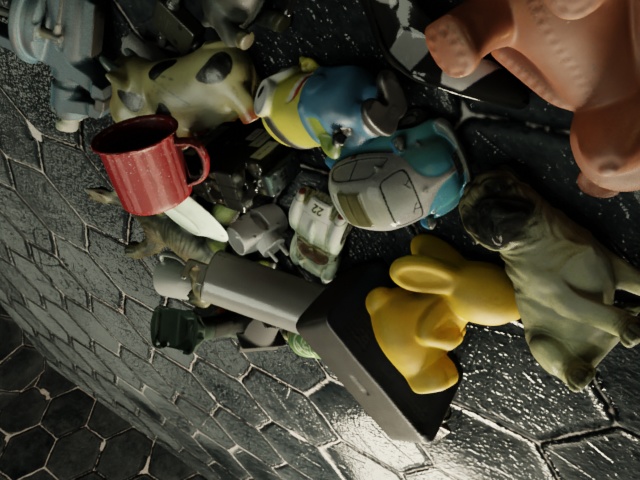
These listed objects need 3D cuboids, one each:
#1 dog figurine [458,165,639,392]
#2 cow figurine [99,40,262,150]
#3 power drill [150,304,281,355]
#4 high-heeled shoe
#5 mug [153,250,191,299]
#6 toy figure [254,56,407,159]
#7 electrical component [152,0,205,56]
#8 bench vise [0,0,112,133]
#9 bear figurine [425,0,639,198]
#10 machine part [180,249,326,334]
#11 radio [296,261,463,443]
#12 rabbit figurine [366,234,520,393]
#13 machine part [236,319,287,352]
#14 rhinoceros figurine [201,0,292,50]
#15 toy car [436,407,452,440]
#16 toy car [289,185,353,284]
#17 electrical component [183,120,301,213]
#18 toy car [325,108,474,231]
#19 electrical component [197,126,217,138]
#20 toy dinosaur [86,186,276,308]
[{"bbox_3d":[0.206,0.035,0.521,0.191,0.121,0.172,40,135,22],"label":"dog figurine"},{"bbox_3d":[-0.165,-0.175,0.621,0.195,0.085,0.127,-13,114,24],"label":"cow figurine"},{"bbox_3d":[-0.204,0.154,0.973,0.232,0.086,0.207,5,174,31],"label":"power drill"},{"bbox_3d":[0.079,-0.209,0.424,0.249,0.086,0.145,23,113,-3],"label":"high-heeled shoe"},{"bbox_3d":[-0.252,0.064,1.015,0.107,0.081,0.109,9,131,23],"label":"mug"},{"bbox_3d":[0.004,-0.126,0.529,0.180,0.082,0.089,18,136,45],"label":"toy figure"},{"bbox_3d":[-0.165,-0.249,0.632,0.063,0.021,0.094,44,145,-3],"label":"electrical component"},{"bbox_3d":[-0.381,-0.265,0.722,0.241,0.129,0.223,22,136,-2],"label":"bench vise"},{"bbox_3d":[0.182,-0.100,0.366,0.120,0.132,0.195,-11,114,52],"label":"bear figurine"},{"bbox_3d":[-0.077,0.075,0.758,0.243,0.079,0.079,19,142,4],"label":"machine part"},{"bbox_3d":[0.088,0.147,0.718,0.229,0.131,0.073,52,144,-15],"label":"radio"},{"bbox_3d":[0.148,0.070,0.620,0.173,0.122,0.162,-30,96,40],"label":"rabbit figurine"},{"bbox_3d":[-0.089,0.147,0.859,0.084,0.039,0.138,3,148,-14],"label":"machine part"},{"bbox_3d":[-0.069,-0.268,0.482,0.112,0.073,0.190,44,149,16],"label":"rhinoceros figurine"},{"bbox_3d":[0.121,0.231,0.847,0.202,0.053,0.089,39,135,11],"label":"toy car"},{"bbox_3d":[-0.001,-0.002,0.685,0.074,0.056,0.201,33,159,12],"label":"toy car"},{"bbox_3d":[-0.093,-0.092,0.651,0.134,0.115,0.058,17,141,34],"label":"electrical component"},{"bbox_3d":[0.063,-0.060,0.545,0.162,0.103,0.109,1,128,41],"label":"toy car"},{"bbox_3d":[-0.177,-0.159,0.726,0.078,0.045,0.102,61,145,11],"label":"electrical component"},{"bbox_3d":[-0.166,0.021,0.858,0.471,0.105,0.198,29,141,0],"label":"toy dinosaur"}]
